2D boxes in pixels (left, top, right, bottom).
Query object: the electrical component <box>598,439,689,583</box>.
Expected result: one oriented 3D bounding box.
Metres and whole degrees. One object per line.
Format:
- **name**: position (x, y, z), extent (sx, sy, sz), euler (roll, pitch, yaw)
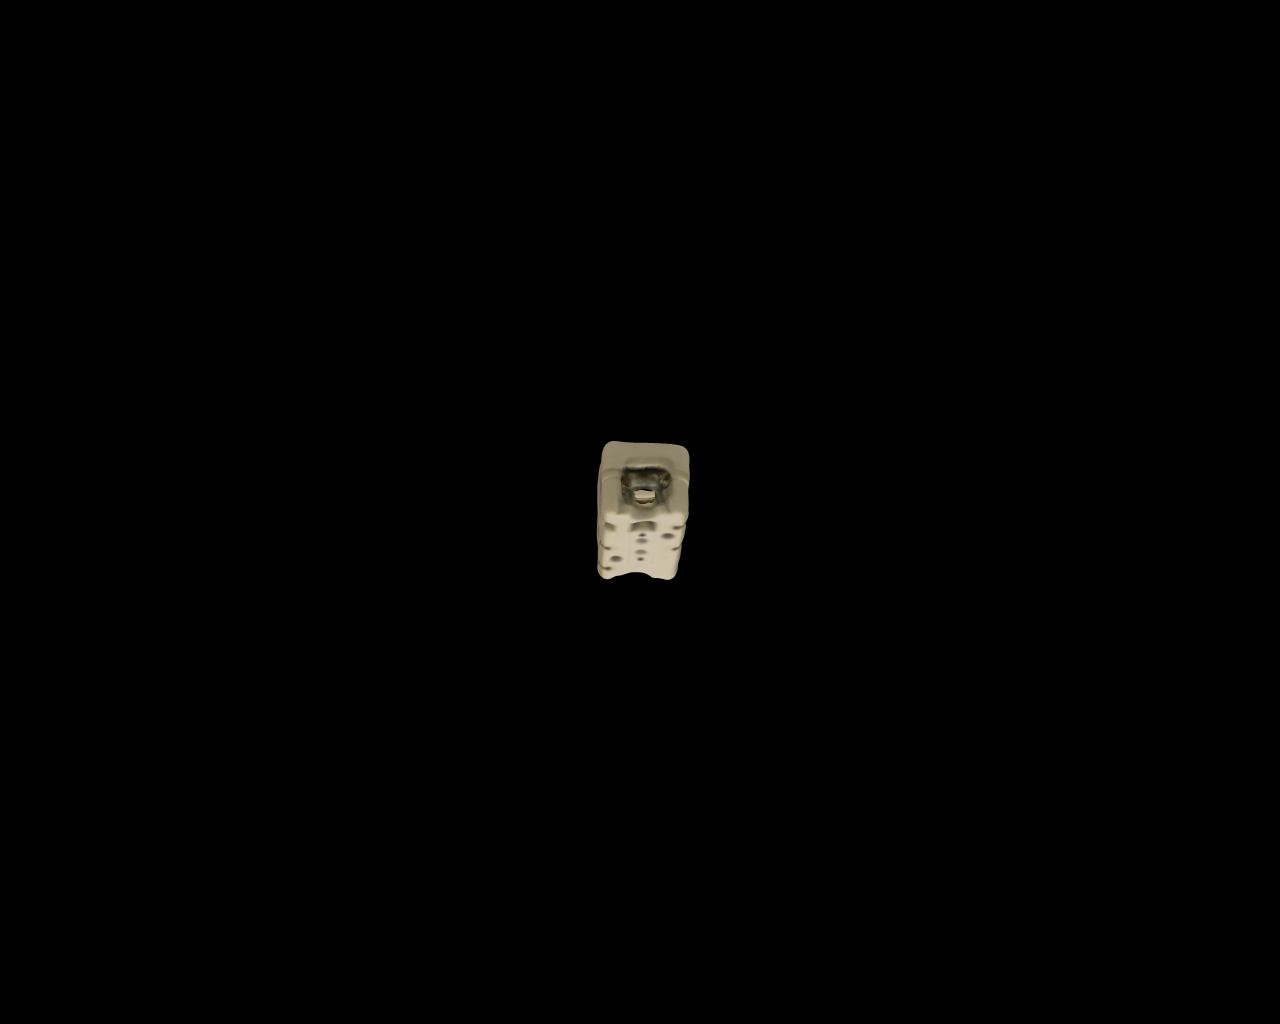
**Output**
- **electrical component**: position (0.001, -0.003, 0.650), extent (0.050, 0.056, 0.089), euler (2, -31, -3)
